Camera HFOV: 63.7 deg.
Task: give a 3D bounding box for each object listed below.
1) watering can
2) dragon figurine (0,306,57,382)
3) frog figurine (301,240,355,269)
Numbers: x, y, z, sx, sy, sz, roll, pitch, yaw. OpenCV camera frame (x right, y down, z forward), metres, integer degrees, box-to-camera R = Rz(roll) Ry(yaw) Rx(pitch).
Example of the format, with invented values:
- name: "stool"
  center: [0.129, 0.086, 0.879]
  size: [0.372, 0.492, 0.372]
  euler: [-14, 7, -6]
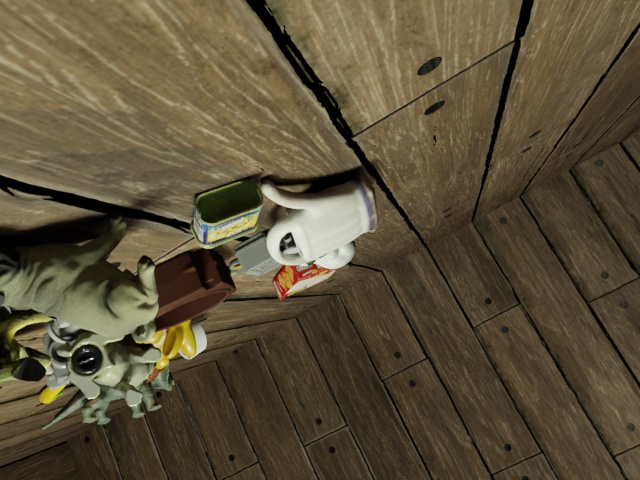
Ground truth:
- name: "watering can"
  center: [0.003, -0.047, 0.936]
  size: [0.225, 0.105, 0.341]
  euler: [-27, 158, -10]
- name: "dragon figurine"
  center: [-0.534, 0.174, 0.713]
  size: [0.241, 0.124, 0.407]
  euler: [-23, 161, 20]
- name: "frog figurine"
  center: [0.000, 0.028, 1.209]
  size: [0.161, 0.122, 0.136]
  euler: [-34, -169, -28]
